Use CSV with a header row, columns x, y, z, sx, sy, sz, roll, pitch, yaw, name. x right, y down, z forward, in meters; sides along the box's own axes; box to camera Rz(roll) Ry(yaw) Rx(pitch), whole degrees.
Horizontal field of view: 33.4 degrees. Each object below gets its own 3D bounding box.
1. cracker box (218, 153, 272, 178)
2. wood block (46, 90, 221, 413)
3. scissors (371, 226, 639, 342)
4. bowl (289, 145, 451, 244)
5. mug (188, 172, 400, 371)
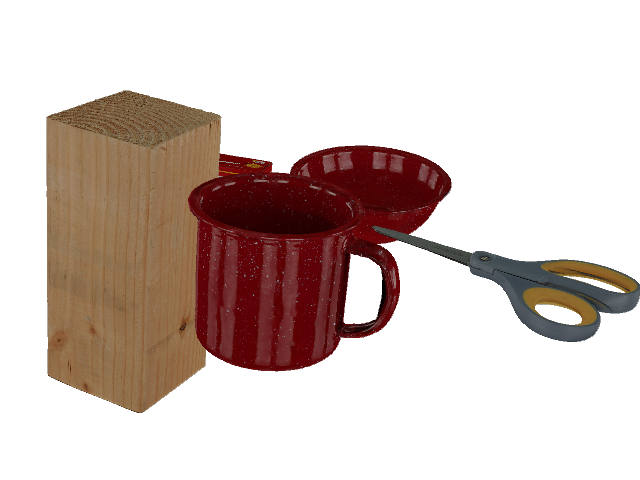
x,y,z,sx,sy,sz,roll,pitch,yaw,name
-0.165,-0.019,1.575,0.164,0.214,0.072,9,21,9,cracker box
-0.137,0.007,0.779,0.090,0.206,0.090,18,27,23,wood block
0.116,0.028,0.740,0.202,0.016,0.096,10,31,20,scissors
0.048,-0.041,1.075,0.162,0.055,0.162,3,27,-2,bowl
-0.014,0.019,0.571,0.117,0.081,0.093,11,24,14,mug
